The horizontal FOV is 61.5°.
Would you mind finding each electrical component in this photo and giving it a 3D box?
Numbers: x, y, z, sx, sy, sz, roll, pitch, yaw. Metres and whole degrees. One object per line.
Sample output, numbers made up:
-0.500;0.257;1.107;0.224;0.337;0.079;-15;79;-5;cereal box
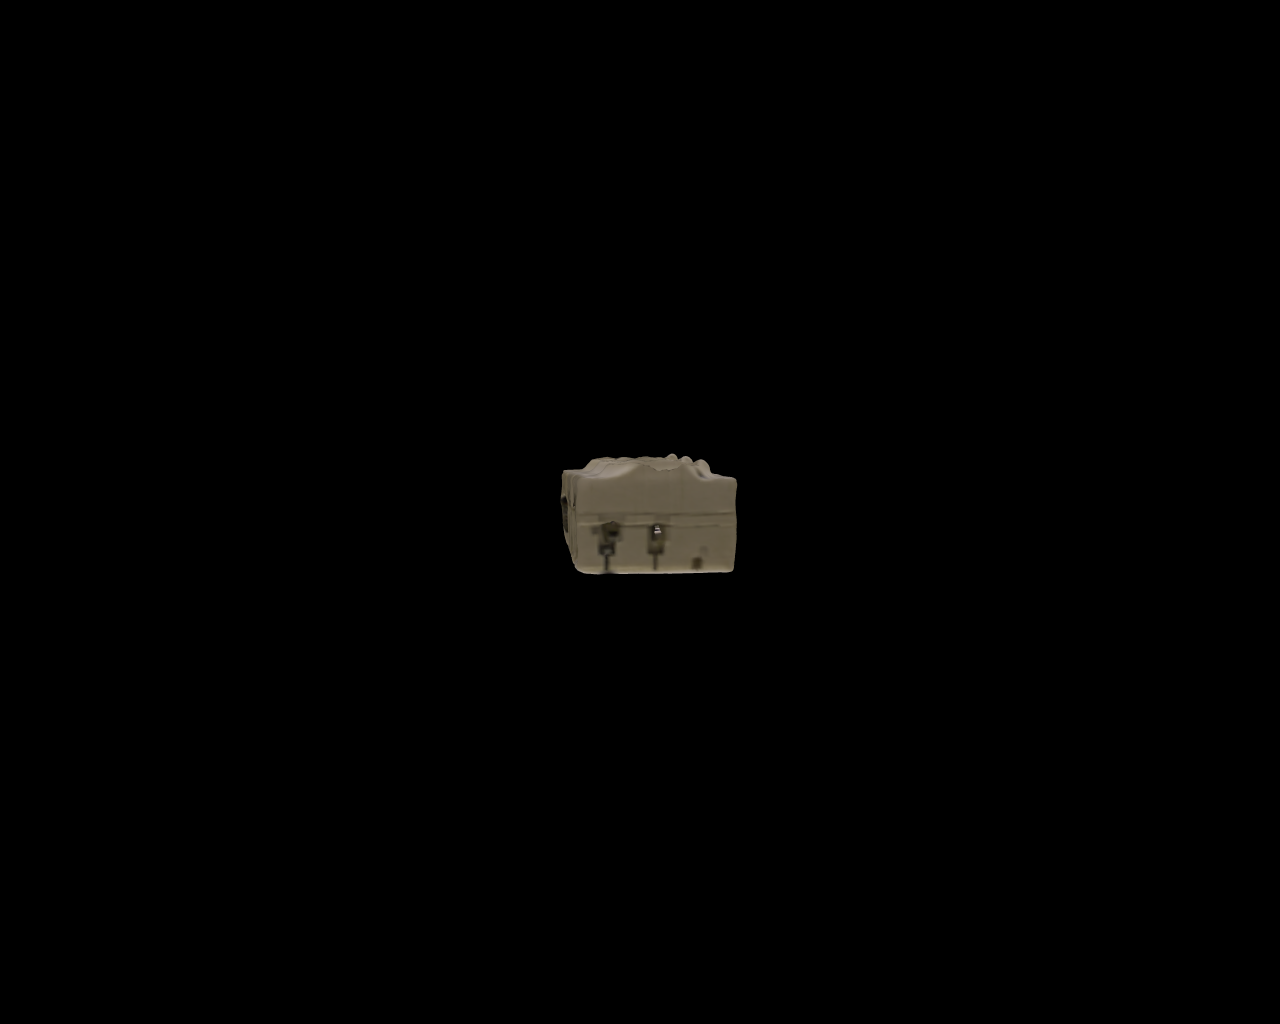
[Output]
0.001;-0.003;0.650;0.089;0.061;0.150;-1;5;-7;electrical component
